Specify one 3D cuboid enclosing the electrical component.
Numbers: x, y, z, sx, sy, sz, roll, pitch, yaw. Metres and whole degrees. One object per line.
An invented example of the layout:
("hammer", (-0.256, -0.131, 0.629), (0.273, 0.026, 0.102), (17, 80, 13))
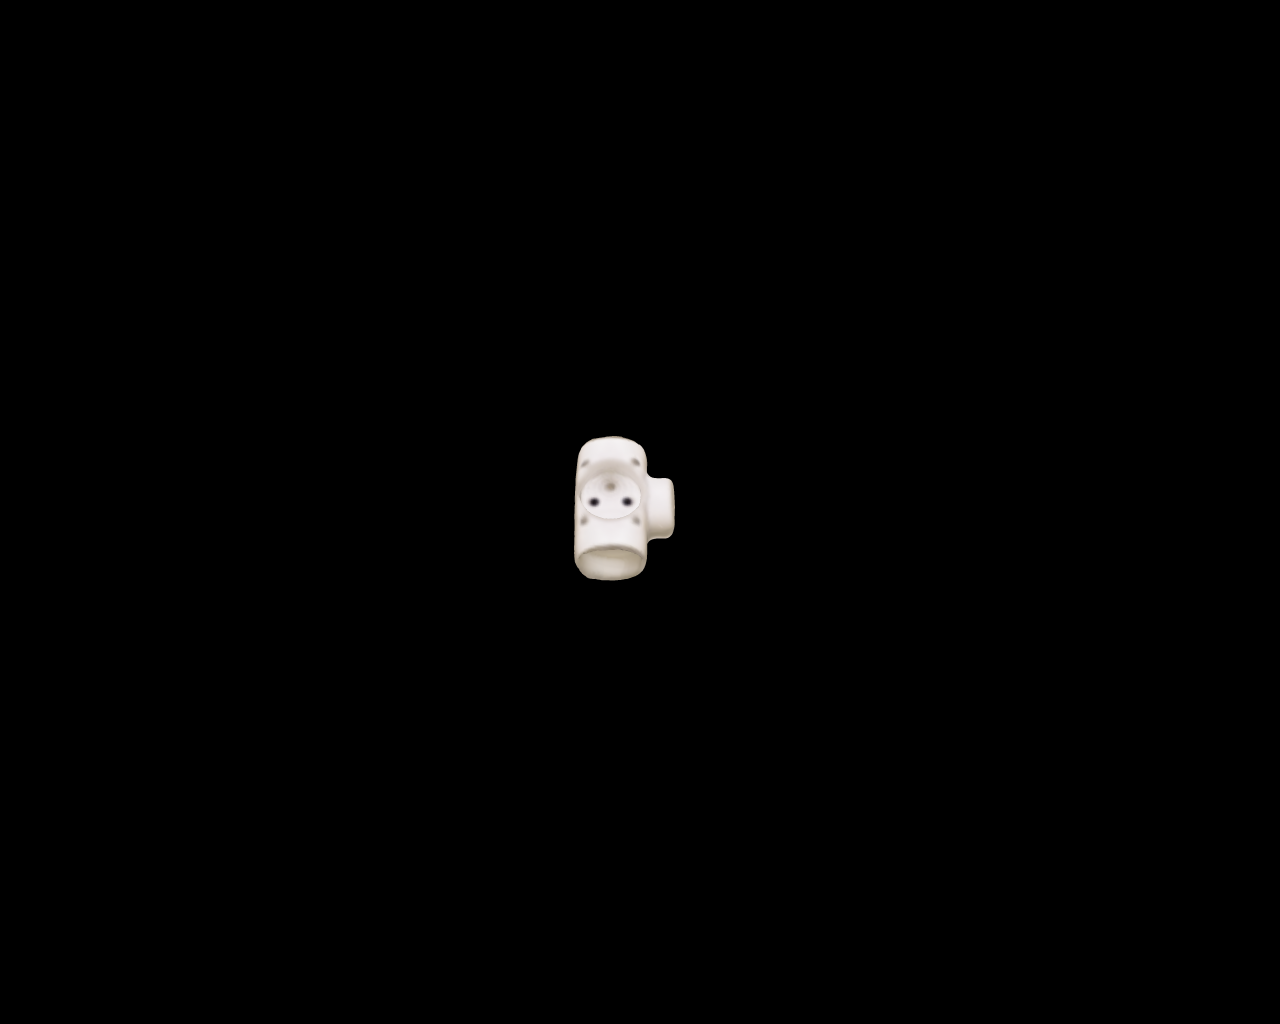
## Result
("electrical component", (0.001, -0.003, 0.650), (0.079, 0.077, 0.044), (0, -32, 0))
